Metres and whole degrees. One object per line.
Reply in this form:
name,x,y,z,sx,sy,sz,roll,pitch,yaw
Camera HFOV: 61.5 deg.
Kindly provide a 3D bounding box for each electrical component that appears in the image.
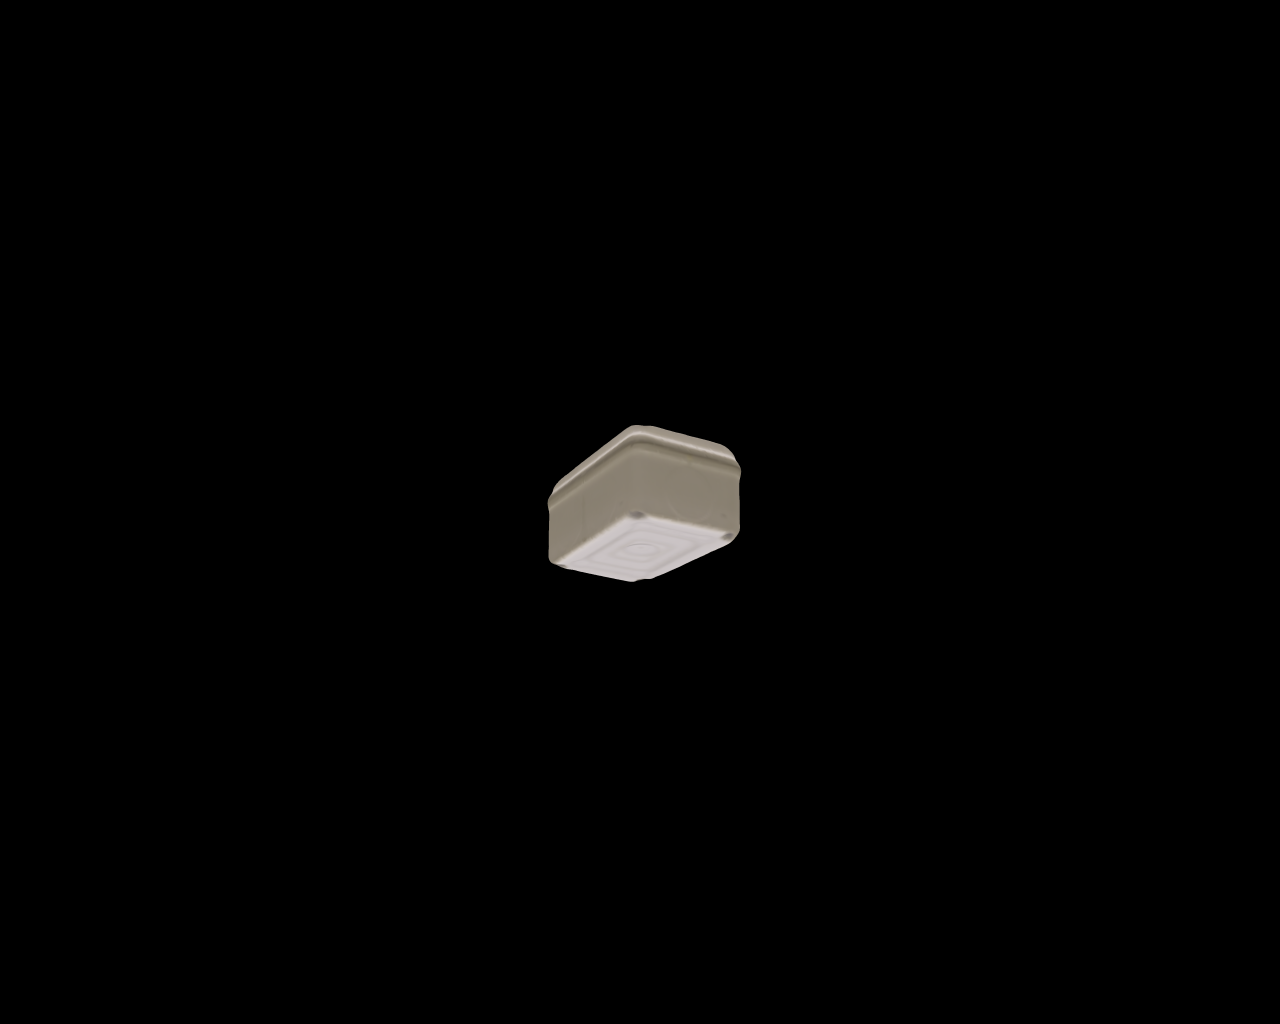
electrical component,0.001,-0.003,0.650,0.078,0.057,0.113,13,-26,-29
